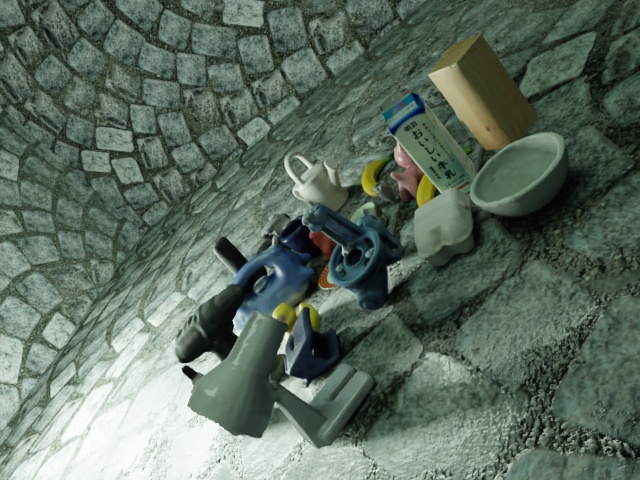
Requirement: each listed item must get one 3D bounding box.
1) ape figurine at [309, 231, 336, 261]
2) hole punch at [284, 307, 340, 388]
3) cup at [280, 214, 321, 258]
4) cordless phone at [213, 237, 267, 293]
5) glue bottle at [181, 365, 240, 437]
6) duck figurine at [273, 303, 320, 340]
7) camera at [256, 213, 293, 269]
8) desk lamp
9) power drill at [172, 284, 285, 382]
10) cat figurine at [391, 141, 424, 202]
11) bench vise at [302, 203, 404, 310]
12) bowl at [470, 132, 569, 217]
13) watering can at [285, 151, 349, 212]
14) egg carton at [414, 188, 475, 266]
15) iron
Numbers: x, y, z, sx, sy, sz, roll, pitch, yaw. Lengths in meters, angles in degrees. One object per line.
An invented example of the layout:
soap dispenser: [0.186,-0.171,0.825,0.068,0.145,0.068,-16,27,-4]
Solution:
ape figurine: [0.012,0.005,1.308,0.076,0.092,0.078,-35,22,22]
hole punch: [-0.028,0.191,1.025,0.101,0.091,0.108,-40,21,10]
cup: [-0.026,-0.008,1.400,0.117,0.095,0.091,-34,23,24]
cordless phone: [-0.214,0.094,1.425,0.094,0.185,0.148,-22,30,44]
glue bottle: [-0.183,0.280,1.025,0.078,0.173,0.037,-39,21,13]
duck figurine: [-0.054,0.160,1.139,0.077,0.086,0.105,-23,29,44]
camera: [-0.123,0.002,1.552,0.137,0.101,0.142,-51,22,-18]
desk lamp: [-0.063,0.220,0.857,0.203,0.214,0.117,-51,22,-17]
power drill: [-0.166,0.198,1.099,0.229,0.209,0.075,-33,23,27]
cat figurine: [0.194,-0.167,1.261,0.067,0.118,0.128,-15,35,52]
bench vise: [0.051,0.001,1.059,0.121,0.220,0.207,-37,22,18]
bowl: [0.331,-0.092,0.922,0.167,0.075,0.167,-37,22,18]
watering can: [-0.014,-0.164,1.535,0.172,0.194,0.101,-35,22,22]
egg carton: [0.220,-0.025,1.008,0.107,0.069,0.150,-33,23,27]
iron: [-0.139,0.109,1.318,0.258,0.142,0.118,-40,21,10]
